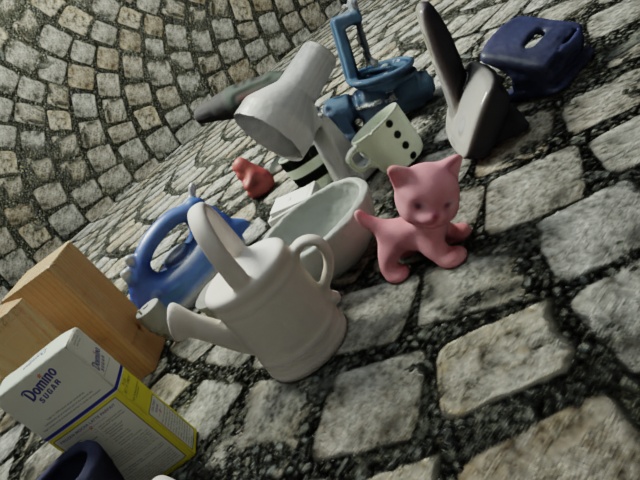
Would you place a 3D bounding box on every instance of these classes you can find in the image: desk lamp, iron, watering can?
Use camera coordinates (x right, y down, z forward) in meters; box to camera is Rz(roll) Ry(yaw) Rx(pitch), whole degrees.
[{"bbox_3d":[0.000,-0.183,0.892,0.203,0.214,0.117,-45,23,-17],"label":"desk lamp"},{"bbox_3d":[-0.242,0.030,0.944,0.118,0.142,0.259,-6,38,53],"label":"iron"},{"bbox_3d":[-0.072,0.048,0.572,0.173,0.194,0.100,-44,22,-13],"label":"watering can"}]

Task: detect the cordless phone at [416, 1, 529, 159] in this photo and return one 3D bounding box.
[{"bbox_3d":[0.167,-0.201,0.707,0.094,0.185,0.147,-33,22,13],"label":"cordless phone"}]

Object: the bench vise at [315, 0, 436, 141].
[{"bbox_3d":[0.064,-0.281,0.979,0.207,0.220,0.121,-37,22,2],"label":"bench vise"}]

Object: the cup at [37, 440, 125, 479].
[{"bbox_3d":[-0.210,0.255,0.511,0.091,0.095,0.118,-26,24,27],"label":"cup"}]

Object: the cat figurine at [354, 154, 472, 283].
[{"bbox_3d":[0.093,-0.029,0.571,0.127,0.118,0.067,-21,27,36],"label":"cat figurine"}]

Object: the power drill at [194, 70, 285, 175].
[{"bbox_3d":[-0.129,-0.251,1.238,0.229,0.209,0.075,-30,23,20],"label":"power drill"}]

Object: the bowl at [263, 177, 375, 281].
[{"bbox_3d":[0.006,0.003,0.703,0.167,0.075,0.167,-32,22,15],"label":"bowl"}]

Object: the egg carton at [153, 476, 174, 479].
[{"bbox_3d":[-0.113,0.242,0.418,0.107,0.069,0.150,-48,24,-23],"label":"egg carton"}]

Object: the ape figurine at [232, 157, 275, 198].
[{"bbox_3d":[-0.145,-0.132,1.183,0.076,0.092,0.078,-26,25,28],"label":"ape figurine"}]

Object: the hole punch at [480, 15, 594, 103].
[{"bbox_3d":[0.281,-0.244,0.743,0.109,0.091,0.100,-47,23,-21],"label":"hole punch"}]
